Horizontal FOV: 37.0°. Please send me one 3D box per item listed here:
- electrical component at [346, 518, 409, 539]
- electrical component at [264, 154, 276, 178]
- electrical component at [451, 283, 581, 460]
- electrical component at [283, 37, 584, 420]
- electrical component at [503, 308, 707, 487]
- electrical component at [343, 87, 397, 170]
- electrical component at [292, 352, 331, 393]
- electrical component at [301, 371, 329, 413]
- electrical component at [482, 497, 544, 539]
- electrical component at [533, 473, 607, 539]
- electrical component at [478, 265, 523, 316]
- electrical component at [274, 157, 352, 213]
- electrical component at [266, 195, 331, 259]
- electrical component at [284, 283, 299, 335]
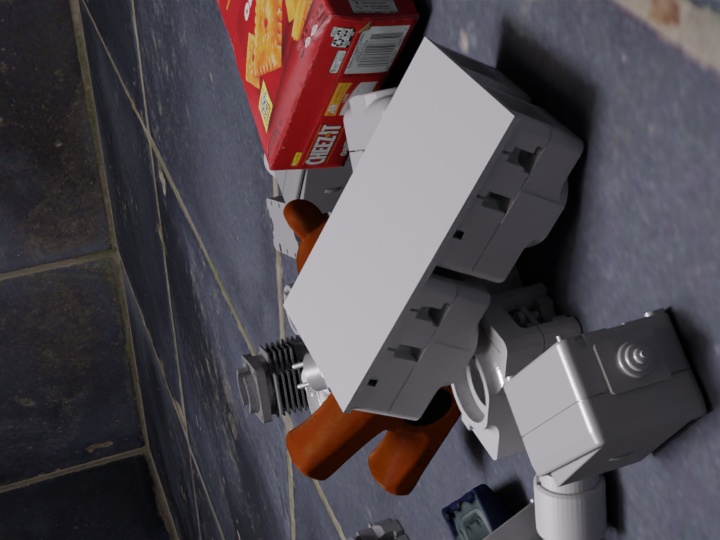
[{"bbox_3d":[0.016,0.273,1.008,0.078,0.057,0.058,-128,31,-54],"label":"electrical component"},{"bbox_3d":[-0.066,-0.112,1.011,0.078,0.040,0.040,142,114,-71],"label":"electrical component"},{"bbox_3d":[0.089,0.061,0.632,0.050,0.056,0.089,-125,27,-49],"label":"electrical component"},{"bbox_3d":[0.038,-0.020,0.610,0.186,0.060,0.105,-61,35,21],"label":"electrical component"},{"bbox_3d":[0.121,0.063,0.524,0.096,0.062,0.061,120,134,-65],"label":"electrical component"},{"bbox_3d":[0.027,-0.091,0.716,0.095,0.054,0.059,-170,68,-71],"label":"electrical component"},{"bbox_3d":[-0.025,0.088,0.977,0.044,0.079,0.077,0,-106,-67],"label":"electrical component"},{"bbox_3d":[-0.023,0.109,1.032,0.077,0.044,0.079,-123,28,-45],"label":"electrical component"},{"bbox_3d":[0.101,0.188,0.640,0.061,0.096,0.061,36,134,32],"label":"electrical component"},{"bbox_3d":[0.118,0.119,0.607,0.040,0.040,0.078,-142,43,-64],"label":"electrical component"},{"bbox_3d":[0.066,0.020,0.680,0.080,0.051,0.080,167,90,-72],"label":"electrical component"},{"bbox_3d":[-0.030,-0.092,0.880,0.096,0.062,0.061,109,144,-59],"label":"electrical component"},{"bbox_3d":[-0.042,-0.043,0.963,0.089,0.056,0.050,-158,56,-69],"label":"electrical component"},{"bbox_3d":[-0.044,0.034,1.037,0.055,0.047,0.055,167,90,-73],"label":"electrical component"}]
